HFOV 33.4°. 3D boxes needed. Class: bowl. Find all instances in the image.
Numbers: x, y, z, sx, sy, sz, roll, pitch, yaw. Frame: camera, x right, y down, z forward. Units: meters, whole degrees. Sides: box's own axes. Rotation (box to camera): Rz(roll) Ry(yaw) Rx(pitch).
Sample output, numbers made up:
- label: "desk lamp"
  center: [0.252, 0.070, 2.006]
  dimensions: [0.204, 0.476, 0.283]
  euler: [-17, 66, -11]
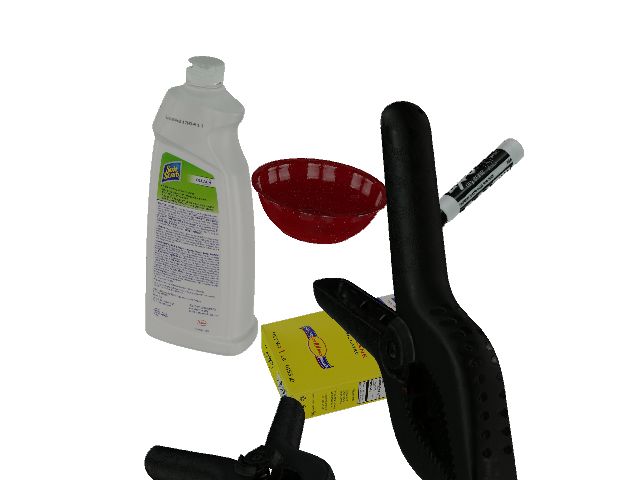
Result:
- label: "bowl"
  center: [-0.004, -0.040, 1.243]
  dimensions: [0.162, 0.055, 0.162]
  euler: [7, 26, -4]

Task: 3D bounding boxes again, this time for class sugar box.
- label: "sugar box"
  center: [0.042, 0.101, 0.976]
  dimensions: [0.176, 0.048, 0.093]
  euler: [-15, 45, -13]

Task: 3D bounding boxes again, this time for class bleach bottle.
- label: "bleach bottle"
  center: [-0.097, -0.030, 0.912]
  dimensions: [0.103, 0.251, 0.068]
  euler: [12, 24, 12]

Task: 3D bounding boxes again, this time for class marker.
- label: "marker"
  center: [0.107, -0.036, 0.784]
  dimensions: [0.121, 0.020, 0.020]
  euler: [-40, 22, -28]

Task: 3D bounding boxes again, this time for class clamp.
- label: "clamp"
  center: [-0.050, 0.158, 0.702]
  dimensions: [0.120, 0.039, 0.172]
  euler: [-21, 17, -10]
- label: "clamp"
  center: [0.052, 0.044, 0.546]
  dimensions: [0.036, 0.165, 0.210]
  euler: [-6, 46, -21]
